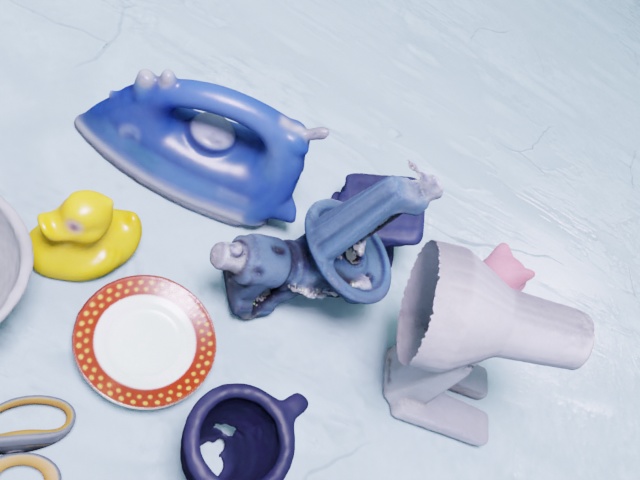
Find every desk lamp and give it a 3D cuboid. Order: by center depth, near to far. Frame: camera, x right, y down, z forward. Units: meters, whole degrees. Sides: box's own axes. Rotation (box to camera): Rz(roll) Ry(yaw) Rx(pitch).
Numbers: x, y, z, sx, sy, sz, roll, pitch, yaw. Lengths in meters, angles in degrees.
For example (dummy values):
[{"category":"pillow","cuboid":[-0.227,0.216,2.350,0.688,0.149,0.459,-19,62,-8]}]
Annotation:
[{"category":"desk lamp","cuboid":[0.147,0.107,0.579,0.204,0.213,0.118,23,51,-16]}]

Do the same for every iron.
[{"category":"iron","cuboid":[-0.122,-0.116,0.611,0.259,0.141,0.118,20,52,-19]}]

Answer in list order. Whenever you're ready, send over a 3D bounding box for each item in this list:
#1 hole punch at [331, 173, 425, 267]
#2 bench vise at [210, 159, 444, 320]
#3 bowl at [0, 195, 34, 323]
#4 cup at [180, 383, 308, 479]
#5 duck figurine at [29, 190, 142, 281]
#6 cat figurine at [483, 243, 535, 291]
[{"category":"hole punch","cuboid":[0.067,-0.030,0.702,0.101,0.091,0.108,19,53,-19]},{"category":"bench vise","cuboid":[0.011,0.012,0.555,0.208,0.219,0.121,-21,72,-38]},{"category":"bowl","cuboid":[-0.318,0.027,0.445,0.168,0.074,0.167,15,54,-22]},{"category":"cup","cuboid":[-0.070,0.172,0.486,0.118,0.094,0.091,-24,75,-39]},{"category":"duck figurine","cuboid":[-0.212,-0.013,0.527,0.105,0.086,0.077,-15,69,-37]},{"category":"cat figurine","cuboid":[0.210,0.068,0.706,0.067,0.117,0.128,39,49,-3]}]
